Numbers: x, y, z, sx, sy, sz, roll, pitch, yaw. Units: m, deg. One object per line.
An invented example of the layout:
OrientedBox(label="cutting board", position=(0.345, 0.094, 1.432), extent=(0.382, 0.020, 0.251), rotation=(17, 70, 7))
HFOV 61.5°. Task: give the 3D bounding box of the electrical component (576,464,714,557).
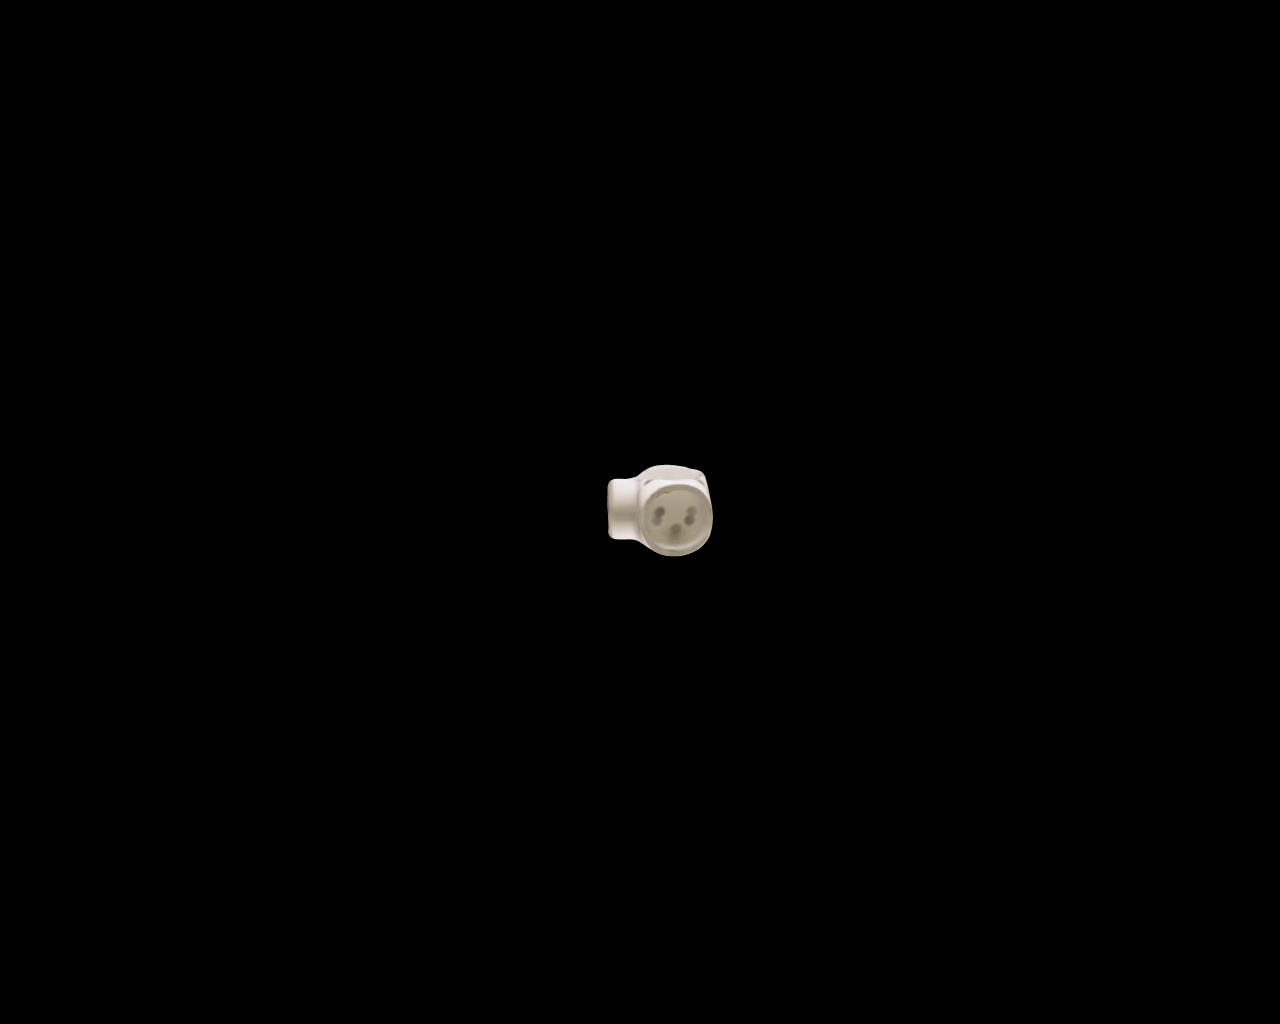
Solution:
OrientedBox(label="electrical component", position=(0.001, -0.003, 0.650), extent=(0.079, 0.044, 0.077), rotation=(-1, 11, -4))
